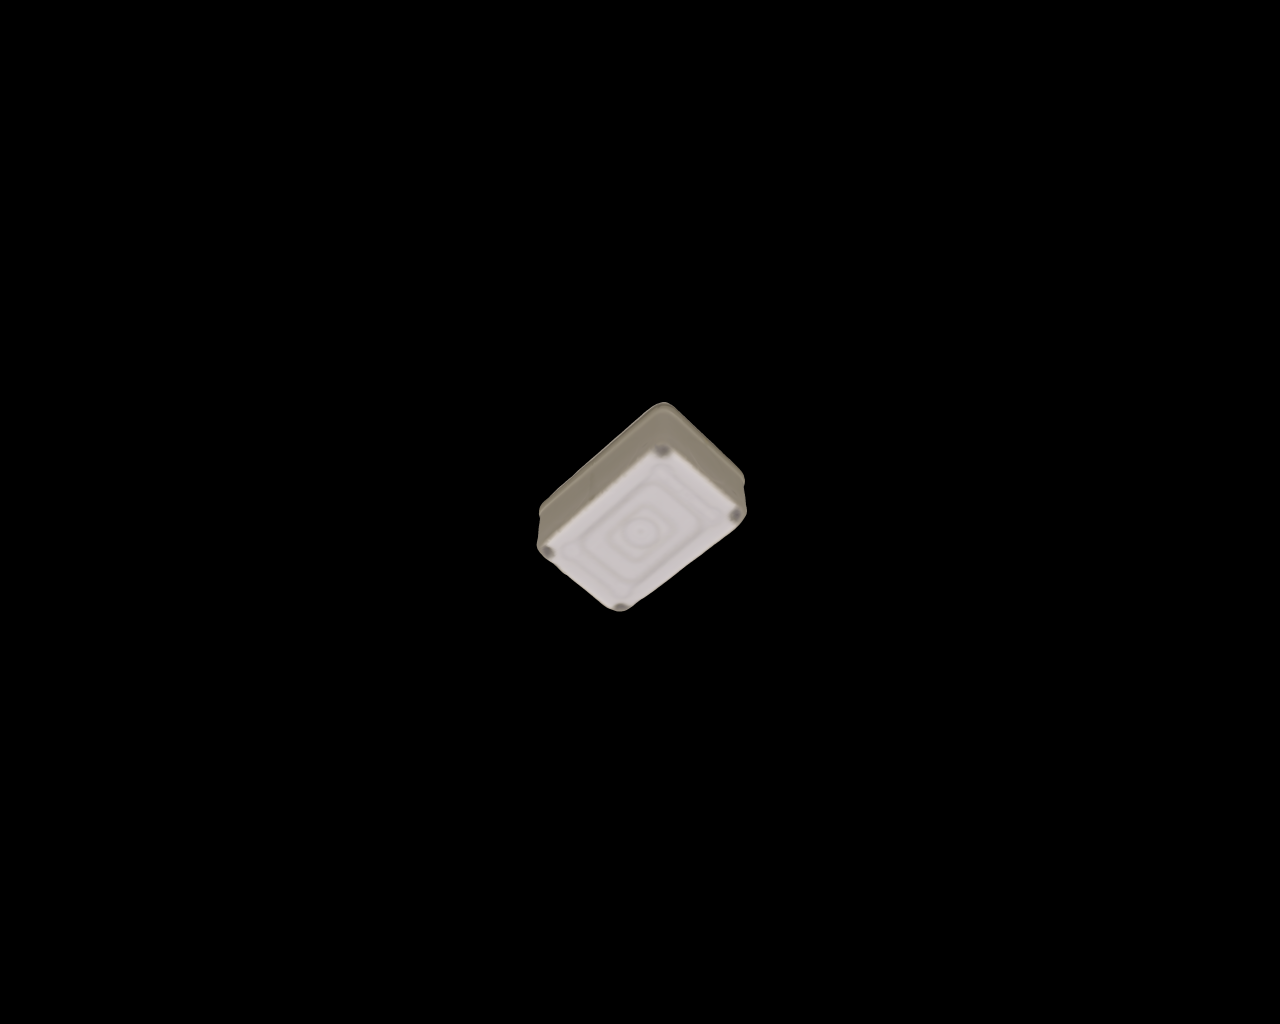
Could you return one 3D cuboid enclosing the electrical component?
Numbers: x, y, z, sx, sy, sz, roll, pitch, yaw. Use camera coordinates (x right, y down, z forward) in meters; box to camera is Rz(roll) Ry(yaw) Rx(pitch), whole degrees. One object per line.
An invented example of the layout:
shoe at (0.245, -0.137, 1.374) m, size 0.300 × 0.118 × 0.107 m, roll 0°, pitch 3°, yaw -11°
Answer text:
electrical component at (0.001, -0.003, 0.650) m, size 0.113 × 0.078 × 0.057 m, roll -39°, pitch 24°, yaw 22°
